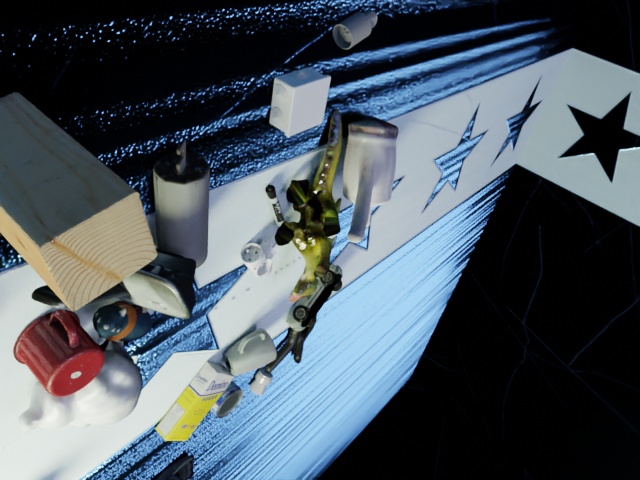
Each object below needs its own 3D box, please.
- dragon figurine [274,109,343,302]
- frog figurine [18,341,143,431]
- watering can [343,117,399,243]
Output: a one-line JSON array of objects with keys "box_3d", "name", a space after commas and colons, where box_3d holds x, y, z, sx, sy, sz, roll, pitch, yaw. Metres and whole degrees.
[{"box_3d": [0.003, -0.055, 1.097, 0.243, 0.122, 0.410, 1, 106, -82], "name": "dragon figurine"}, {"box_3d": [-0.351, 0.235, 0.766, 0.135, 0.123, 0.162, -47, 174, 31], "name": "frog figurine"}, {"box_3d": [0.095, -0.126, 1.008, 0.352, 0.104, 0.222, -61, 156, -74], "name": "watering can"}]
